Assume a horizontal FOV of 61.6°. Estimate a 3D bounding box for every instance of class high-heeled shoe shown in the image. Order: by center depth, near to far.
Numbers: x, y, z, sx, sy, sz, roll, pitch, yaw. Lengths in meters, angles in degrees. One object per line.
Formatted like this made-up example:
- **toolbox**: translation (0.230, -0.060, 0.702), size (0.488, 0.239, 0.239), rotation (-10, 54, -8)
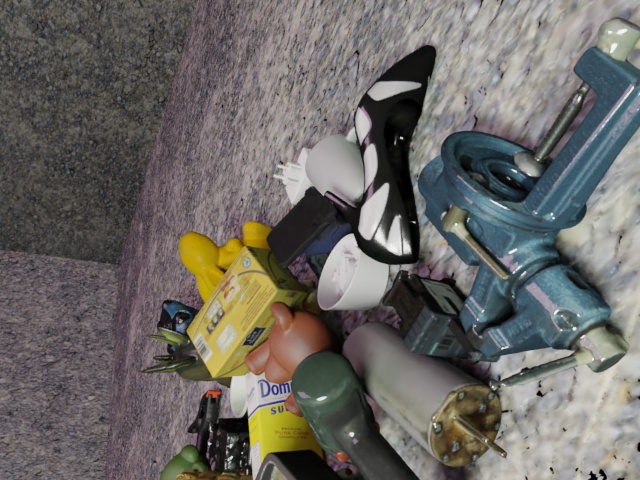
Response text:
- **high-heeled shoe**: translation (0.104, -0.097, 0.614), size (0.145, 0.086, 0.248), rotation (35, 97, 28)

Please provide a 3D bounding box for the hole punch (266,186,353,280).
- **hole punch**: translation (-0.002, -0.002, 0.773), size (0.116, 0.092, 0.142), rotation (-49, 25, 7)

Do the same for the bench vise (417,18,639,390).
- **bench vise**: translation (0.164, -0.030, 0.390), size (0.224, 0.129, 0.240), rotation (-108, 31, -45)

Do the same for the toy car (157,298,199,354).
- **toy car**: translation (-0.334, 0.213, 1.332), size (0.162, 0.103, 0.109), rotation (34, 113, 51)

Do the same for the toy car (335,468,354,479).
- **toy car**: translation (-0.002, 0.353, 0.661), size (0.201, 0.056, 0.074), rotation (-58, 30, 34)

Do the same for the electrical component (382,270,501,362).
- **electrical component**: translation (0.117, 0.081, 0.499), size (0.047, 0.075, 0.119), rotation (-65, 32, 25)

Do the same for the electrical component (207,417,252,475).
- **electrical component**: translation (-0.098, 0.306, 0.805), size (0.134, 0.115, 0.058), rotation (-11, 75, 63)

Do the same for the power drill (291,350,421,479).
- **power drill**: translation (0.060, 0.215, 0.505), size (0.207, 0.086, 0.231), rotation (50, 167, 48)

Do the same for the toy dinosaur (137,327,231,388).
- **toy dinosaur**: translation (-0.221, 0.214, 0.996), size (0.471, 0.198, 0.105), rotation (-38, 45, 52)

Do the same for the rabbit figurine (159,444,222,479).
- **rabbit figurine**: translation (-0.219, 0.485, 1.027), size (0.170, 0.121, 0.159), rotation (33, 105, 43)

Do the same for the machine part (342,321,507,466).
- **machine part**: translation (0.091, 0.141, 0.525), size (0.243, 0.079, 0.079), rotation (23, 101, 64)

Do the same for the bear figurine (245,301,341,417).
- **bear figurine**: translation (-0.032, 0.148, 0.658), size (0.132, 0.120, 0.196), rotation (-47, -9, 0)

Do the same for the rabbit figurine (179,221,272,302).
- **rabbit figurine**: translation (-0.184, 0.043, 1.012), size (0.122, 0.173, 0.162), rotation (-28, 52, 54)

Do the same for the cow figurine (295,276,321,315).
- **cow figurine**: translation (-0.063, 0.085, 0.835), size (0.167, 0.098, 0.068), rotation (-9, 67, 63)

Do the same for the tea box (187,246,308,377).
- **tea box**: translation (-0.107, 0.103, 0.769), size (0.169, 0.068, 0.098), rotation (-51, 55, 17)

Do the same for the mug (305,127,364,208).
- **mug**: translation (0.045, -0.088, 0.710), size (0.109, 0.080, 0.107), rotation (-54, 48, 23)

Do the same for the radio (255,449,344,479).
- **radio**: translation (0.011, 0.330, 0.533), size (0.230, 0.073, 0.131), rotation (31, 101, 44)
